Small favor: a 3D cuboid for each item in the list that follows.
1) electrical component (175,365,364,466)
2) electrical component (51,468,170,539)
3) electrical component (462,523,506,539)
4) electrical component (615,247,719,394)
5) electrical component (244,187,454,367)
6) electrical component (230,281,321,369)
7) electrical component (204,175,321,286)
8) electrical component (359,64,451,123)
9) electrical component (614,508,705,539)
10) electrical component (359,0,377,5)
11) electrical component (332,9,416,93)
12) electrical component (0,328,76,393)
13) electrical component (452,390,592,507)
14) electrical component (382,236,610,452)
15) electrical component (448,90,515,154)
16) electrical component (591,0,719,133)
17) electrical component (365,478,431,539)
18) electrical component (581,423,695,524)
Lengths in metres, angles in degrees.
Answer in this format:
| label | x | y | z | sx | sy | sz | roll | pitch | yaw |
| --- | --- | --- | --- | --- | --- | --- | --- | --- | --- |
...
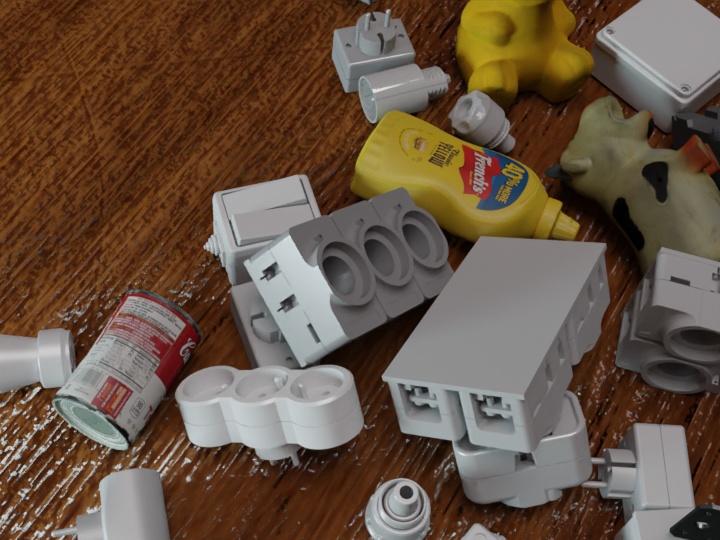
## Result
| label | x | y | z | sx | sy | sz | roll | pitch | yaw |
| --- | --- | --- | --- | --- | --- | --- | --- | --- | --- |
| electrical component | -0.063 | 0.114 | 0.788 | 0.138 | 0.073 | 0.052 | -2 | 28 | 21 |
| electrical component | -0.174 | 0.185 | 0.749 | 0.079 | 0.043 | 0.077 | -9 | 60 | -10 |
| electrical component | 0.086 | 0.236 | 0.740 | 0.100 | 0.048 | 0.099 | 37 | 63 | 16 |
| electrical component | 0.305 | 0.058 | 0.835 | 0.186 | 0.105 | 0.060 | 15 | 59 | 4 |
| electrical component | 0.000 | 0.000 | 0.815 | 0.150 | 0.062 | 0.089 | -24 | 83 | -50 |
| electrical component | -0.066 | 0.040 | 0.828 | 0.047 | 0.075 | 0.083 | -16 | 62 | -15 |
| electrical component | -0.081 | -0.034 | 0.879 | 0.096 | 0.061 | 0.061 | -13 | 61 | -13 |
| electrical component | 0.044 | -0.165 | 0.981 | 0.081 | 0.043 | 0.043 | -17 | 62 | -15 |
| electrical component | 0.266 | 0.219 | 0.760 | 0.150 | 0.061 | 0.089 | -2 | 59 | -6 |
| electrical component | 0.001 | -0.291 | 1.047 | 0.047 | 0.055 | 0.055 | 29 | 61 | 7 |
| electrical component | 0.014 | -0.209 | 0.985 | 0.066 | 0.076 | 0.047 | -13 | 61 | -13 |
| electrical component | -0.245 | 0.068 | 0.812 | 0.055 | 0.045 | 0.045 | -5 | 60 | -9 |
| electrical component | 0.119 | 0.133 | 0.788 | 0.095 | 0.059 | 0.053 | -12 | 31 | 5 |
| electrical component | 0.109 | 0.052 | 0.804 | 0.105 | 0.060 | 0.186 | 4 | 35 | 30 |
| electrical component | 0.113 | -0.127 | 0.960 | 0.062 | 0.043 | 0.043 | 35 | 53 | -30 |
| electrical component | 0.292 | -0.202 | 1.019 | 0.109 | 0.056 | 0.109 | -37 | 69 | -24 |
| electrical component | 0.029 | 0.169 | 0.767 | 0.048 | 0.062 | 0.048 | 2 | 59 | -4 |
| electrical component | 0.201 | 0.153 | 0.803 | 0.077 | 0.047 | 0.065 | 4 | 59 | -3 |
